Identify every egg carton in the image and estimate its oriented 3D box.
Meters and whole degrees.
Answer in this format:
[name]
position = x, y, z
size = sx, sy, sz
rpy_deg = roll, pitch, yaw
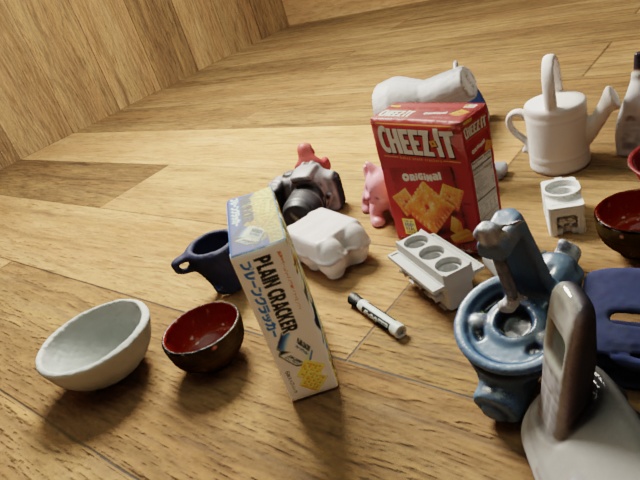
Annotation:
[egg carton]
position = 0.009, 0.003, 0.935
size = 0.107, 0.069, 0.149
rpy_deg = -33, 32, -26

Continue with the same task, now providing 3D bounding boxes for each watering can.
[watering can]
position = 0.404, -0.218, 0.964
size = 0.172, 0.194, 0.101
rpy_deg = -11, 29, 13

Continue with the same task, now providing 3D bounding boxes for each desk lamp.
[desk lamp]
position = 0.211, -0.197, 1.019
size = 0.202, 0.214, 0.118
rpy_deg = 3, 35, 34

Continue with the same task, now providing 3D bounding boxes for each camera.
[camera]
position = -0.040, -0.079, 1.077
size = 0.142, 0.101, 0.137
rpy_deg = -6, 31, 22

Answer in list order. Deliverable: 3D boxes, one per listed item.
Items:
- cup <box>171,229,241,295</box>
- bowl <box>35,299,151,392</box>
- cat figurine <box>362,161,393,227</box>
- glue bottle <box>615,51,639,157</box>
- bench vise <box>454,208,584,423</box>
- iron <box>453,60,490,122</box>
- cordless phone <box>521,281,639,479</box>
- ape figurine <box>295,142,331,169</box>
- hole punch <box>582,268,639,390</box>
[cup]
position = -0.174, 0.047, 0.936
size = 0.118, 0.095, 0.091
rpy_deg = -25, 29, -11
[bowl]
position = -0.314, 0.164, 0.832
size = 0.167, 0.075, 0.167
rpy_deg = -14, 28, 8
[cat figurine]
position = 0.102, -0.092, 0.998
size = 0.067, 0.118, 0.127
rpy_deg = -21, 28, -5
[glue bottle]
position = 0.516, -0.217, 0.920
size = 0.077, 0.173, 0.037
rpy_deg = 15, 42, 45
[bench vise]
position = 0.202, 0.046, 0.587
size = 0.121, 0.220, 0.208
rpy_deg = -2, 32, 28
[iron]
position = 0.278, -0.270, 1.186
size = 0.118, 0.142, 0.258
rpy_deg = -5, 31, 23
[cordless phone]
position = 0.212, 0.137, 0.455
size = 0.094, 0.185, 0.147
rpy_deg = -16, 28, 4
[ape figurine]
position = -0.022, -0.168, 1.233
size = 0.077, 0.092, 0.076
rpy_deg = -3, 32, 26
[hole punch]
position = 0.319, 0.089, 0.577
size = 0.108, 0.091, 0.101
rpy_deg = 2, 34, 33
